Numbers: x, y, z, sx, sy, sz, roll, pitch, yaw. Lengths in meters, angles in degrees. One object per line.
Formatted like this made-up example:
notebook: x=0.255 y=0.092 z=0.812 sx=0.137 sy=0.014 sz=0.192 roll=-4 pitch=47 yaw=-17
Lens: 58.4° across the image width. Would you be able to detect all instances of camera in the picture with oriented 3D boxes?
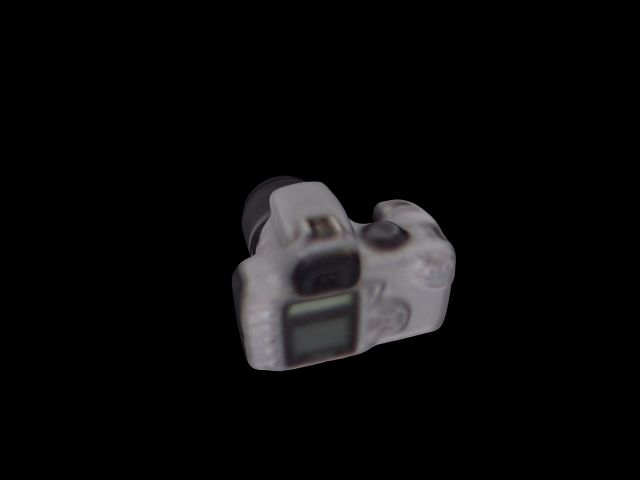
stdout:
camera: x=0.004 y=0.001 z=0.400 sx=0.143 sy=0.101 sz=0.136 roll=-11 pitch=39 yaw=-14
